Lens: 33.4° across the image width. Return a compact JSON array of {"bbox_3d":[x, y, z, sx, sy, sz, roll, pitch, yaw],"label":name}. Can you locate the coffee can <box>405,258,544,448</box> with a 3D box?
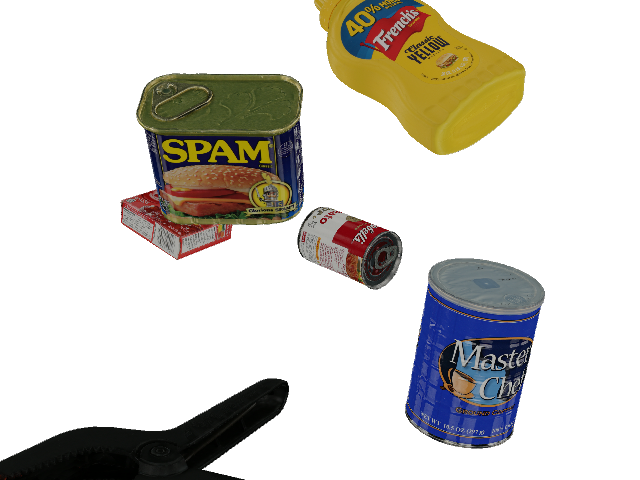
[{"bbox_3d":[0.137,0.100,0.962,0.103,0.140,0.103,7,22,-3],"label":"coffee can"}]

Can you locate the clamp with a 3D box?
[{"bbox_3d":[-0.085,0.125,0.584,0.209,0.036,0.165,-1,20,-15],"label":"clamp"}]

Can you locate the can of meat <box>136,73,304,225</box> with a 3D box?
[{"bbox_3d":[-0.061,-0.057,0.688,0.102,0.057,0.084,1,-45,4],"label":"can of meat"}]

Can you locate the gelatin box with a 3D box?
[{"bbox_3d":[-0.143,-0.021,1.059,0.089,0.030,0.073,30,35,32],"label":"gelatin box"}]

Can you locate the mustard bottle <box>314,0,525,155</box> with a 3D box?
[{"bbox_3d":[0.062,-0.148,0.840,0.096,0.058,0.192,-36,56,-19],"label":"mustard bottle"}]

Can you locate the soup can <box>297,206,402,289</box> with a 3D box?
[{"bbox_3d":[0.033,0.007,1.208,0.102,0.068,0.068,23,14,38],"label":"soup can"}]
